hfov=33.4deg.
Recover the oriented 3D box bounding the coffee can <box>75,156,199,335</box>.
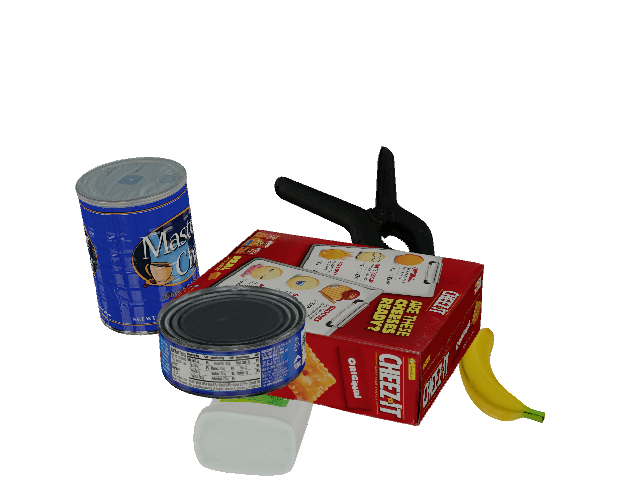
[{"bbox_3d":[-0.170,0.004,1.017,0.103,0.140,0.103,-4,27,2],"label":"coffee can"}]

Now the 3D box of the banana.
[{"bbox_3d":[0.198,0.160,1.263,0.069,0.037,0.198,10,25,-15],"label":"banana"}]

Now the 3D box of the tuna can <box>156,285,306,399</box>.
[{"bbox_3d":[-0.050,0.057,0.614,0.086,0.034,0.086,-1,20,0],"label":"tuna can"}]

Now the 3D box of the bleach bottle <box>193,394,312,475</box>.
[{"bbox_3d":[-0.055,0.151,1.113,0.102,0.068,0.250,5,20,5],"label":"bleach bottle"}]

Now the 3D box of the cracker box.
[{"bbox_3d":[0.006,0.064,0.862,0.214,0.072,0.164,9,26,23],"label":"cracker box"}]

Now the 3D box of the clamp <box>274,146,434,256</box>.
[{"bbox_3d":[0.054,-0.021,1.214,0.164,0.210,0.036,-14,-38,-24],"label":"clamp"}]
